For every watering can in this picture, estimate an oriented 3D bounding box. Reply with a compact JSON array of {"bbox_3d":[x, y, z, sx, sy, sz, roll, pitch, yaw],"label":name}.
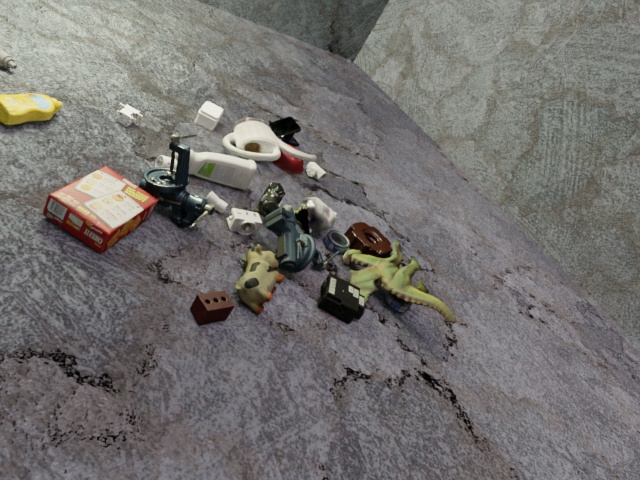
[{"bbox_3d":[-0.196,-0.360,1.926,0.348,0.102,0.229,3,40,-23],"label":"watering can"}]

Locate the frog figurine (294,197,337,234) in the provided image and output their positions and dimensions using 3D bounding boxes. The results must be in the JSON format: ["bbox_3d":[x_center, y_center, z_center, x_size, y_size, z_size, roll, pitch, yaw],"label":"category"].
[{"bbox_3d":[0.005,-0.087,1.729,0.160,0.120,0.139,-12,31,-38],"label":"frog figurine"}]

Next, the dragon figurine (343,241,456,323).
[{"bbox_3d":[0.203,0.141,1.575,0.244,0.119,0.418,-19,42,-17],"label":"dragon figurine"}]
